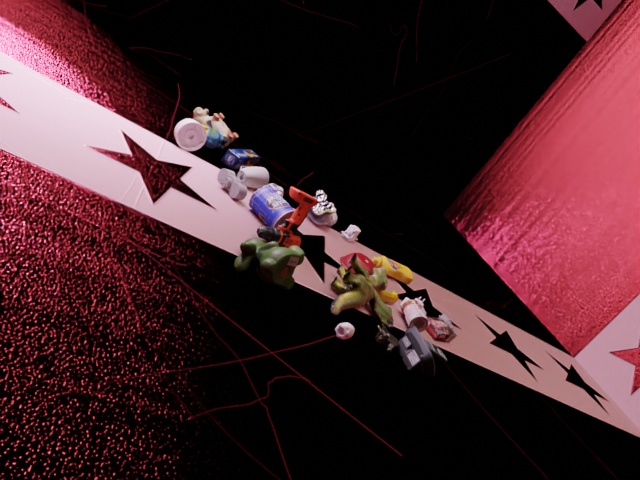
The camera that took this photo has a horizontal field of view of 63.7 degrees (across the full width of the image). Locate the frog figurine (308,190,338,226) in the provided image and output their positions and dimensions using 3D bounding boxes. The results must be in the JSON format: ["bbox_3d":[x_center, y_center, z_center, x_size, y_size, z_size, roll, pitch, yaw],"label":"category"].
[{"bbox_3d":[0.006,-0.104,2.073,0.138,0.124,0.156,34,-21,17],"label":"frog figurine"}]

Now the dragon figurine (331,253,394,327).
[{"bbox_3d":[0.148,0.183,1.603,0.242,0.120,0.418,42,29,-9],"label":"dragon figurine"}]
